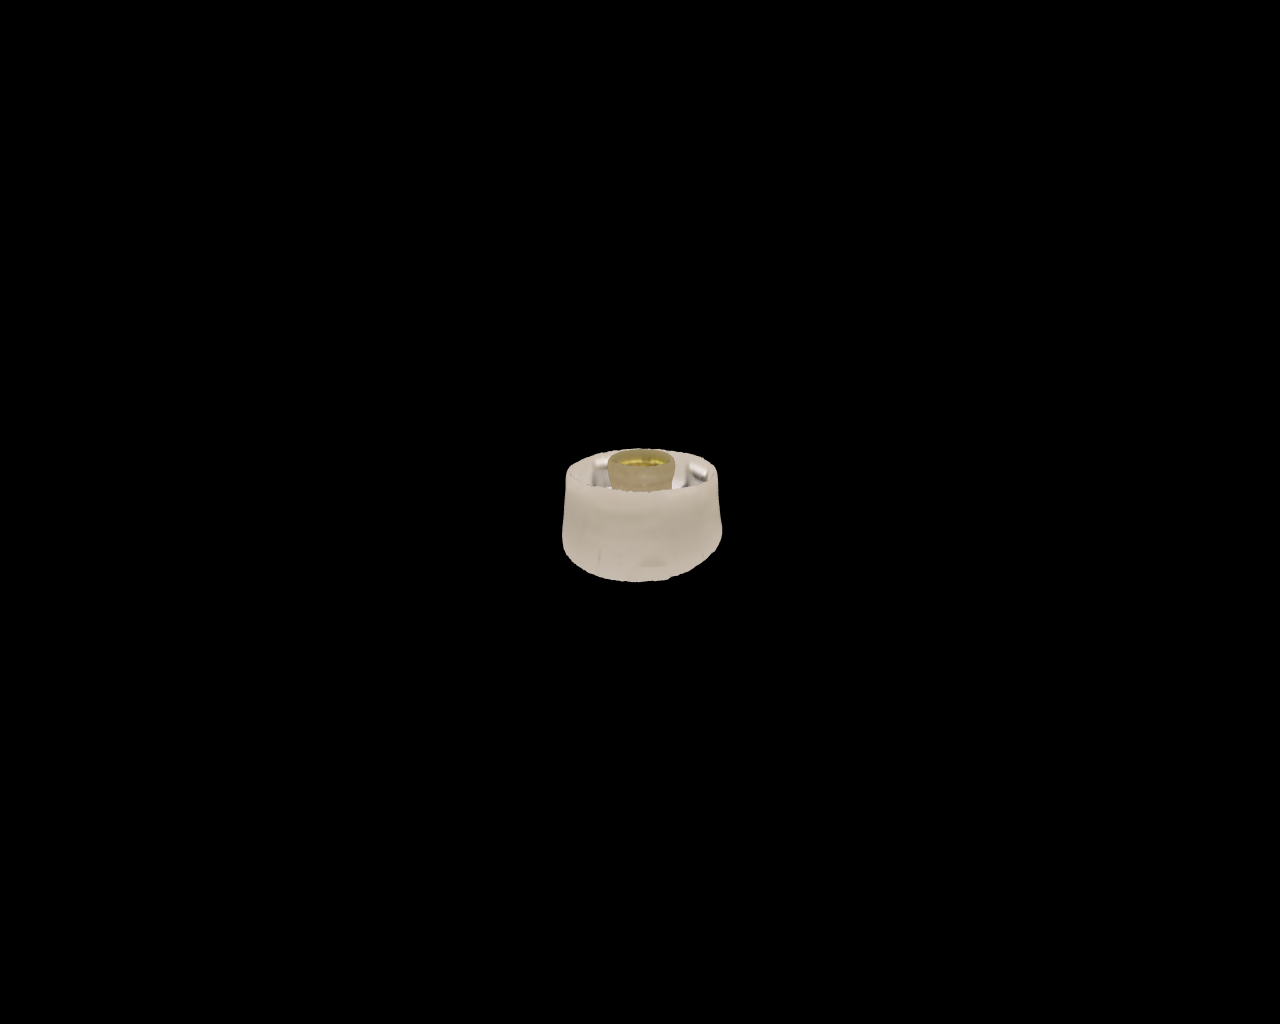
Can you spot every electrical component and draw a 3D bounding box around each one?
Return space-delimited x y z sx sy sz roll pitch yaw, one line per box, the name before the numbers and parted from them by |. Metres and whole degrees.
electrical component | 0.001 -0.003 0.650 0.099 0.064 0.099 0 19 0
